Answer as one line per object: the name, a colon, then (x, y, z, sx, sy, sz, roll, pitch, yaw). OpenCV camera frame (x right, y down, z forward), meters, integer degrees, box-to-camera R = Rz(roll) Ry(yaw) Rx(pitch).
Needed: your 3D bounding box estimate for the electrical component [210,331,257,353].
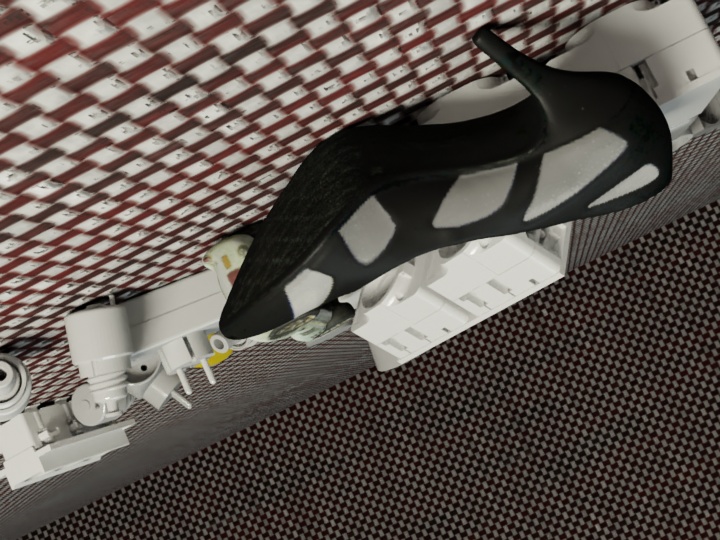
electrical component: (-0.102, 0.046, 0.900, 0.043, 0.043, 0.062, -32, -170, 38)

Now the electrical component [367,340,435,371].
electrical component: (0.049, 0.043, 0.943, 0.099, 0.064, 0.099, -25, 172, -4)

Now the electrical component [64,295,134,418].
electrical component: (-0.169, 0.057, 0.707, 0.040, 0.078, 0.040, -11, 177, -1)

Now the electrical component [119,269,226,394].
electrical component: (-0.128, 0.051, 0.772, 0.083, 0.075, 0.047, -22, 171, -21)

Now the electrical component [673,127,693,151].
electrical component: (0.227, -0.105, 0.906, 0.108, 0.060, 0.108, -25, 172, -4)

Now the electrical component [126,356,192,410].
electrical component: (-0.171, 0.089, 0.889, 0.043, 0.079, 0.077, -52, 179, -15)

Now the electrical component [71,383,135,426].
electrical component: (-0.240, 0.123, 1.027, 0.040, 0.040, 0.078, -29, 172, 23)

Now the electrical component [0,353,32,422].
electrical component: (-0.238, 0.075, 0.708, 0.043, 0.043, 0.062, -22, 171, -24)

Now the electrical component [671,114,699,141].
electrical component: (0.197, -0.112, 0.795, 0.095, 0.053, 0.059, -25, 172, 0)

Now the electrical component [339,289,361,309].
electrical component: (0.000, 0.000, 0.934, 0.100, 0.048, 0.100, -18, 169, -43)

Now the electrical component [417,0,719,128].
electrical component: (0.118, -0.092, 0.656, 0.186, 0.060, 0.105, -26, 172, 5)

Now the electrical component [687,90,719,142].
electrical component: (0.292, -0.137, 0.971, 0.081, 0.042, 0.064, -19, 172, -35)

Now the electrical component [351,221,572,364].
electrical component: (0.071, -0.017, 0.800, 0.186, 0.060, 0.105, -34, -148, 48)

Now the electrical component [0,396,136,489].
electrical component: (-0.287, 0.159, 1.031, 0.079, 0.063, 0.121, -29, 171, 25)
